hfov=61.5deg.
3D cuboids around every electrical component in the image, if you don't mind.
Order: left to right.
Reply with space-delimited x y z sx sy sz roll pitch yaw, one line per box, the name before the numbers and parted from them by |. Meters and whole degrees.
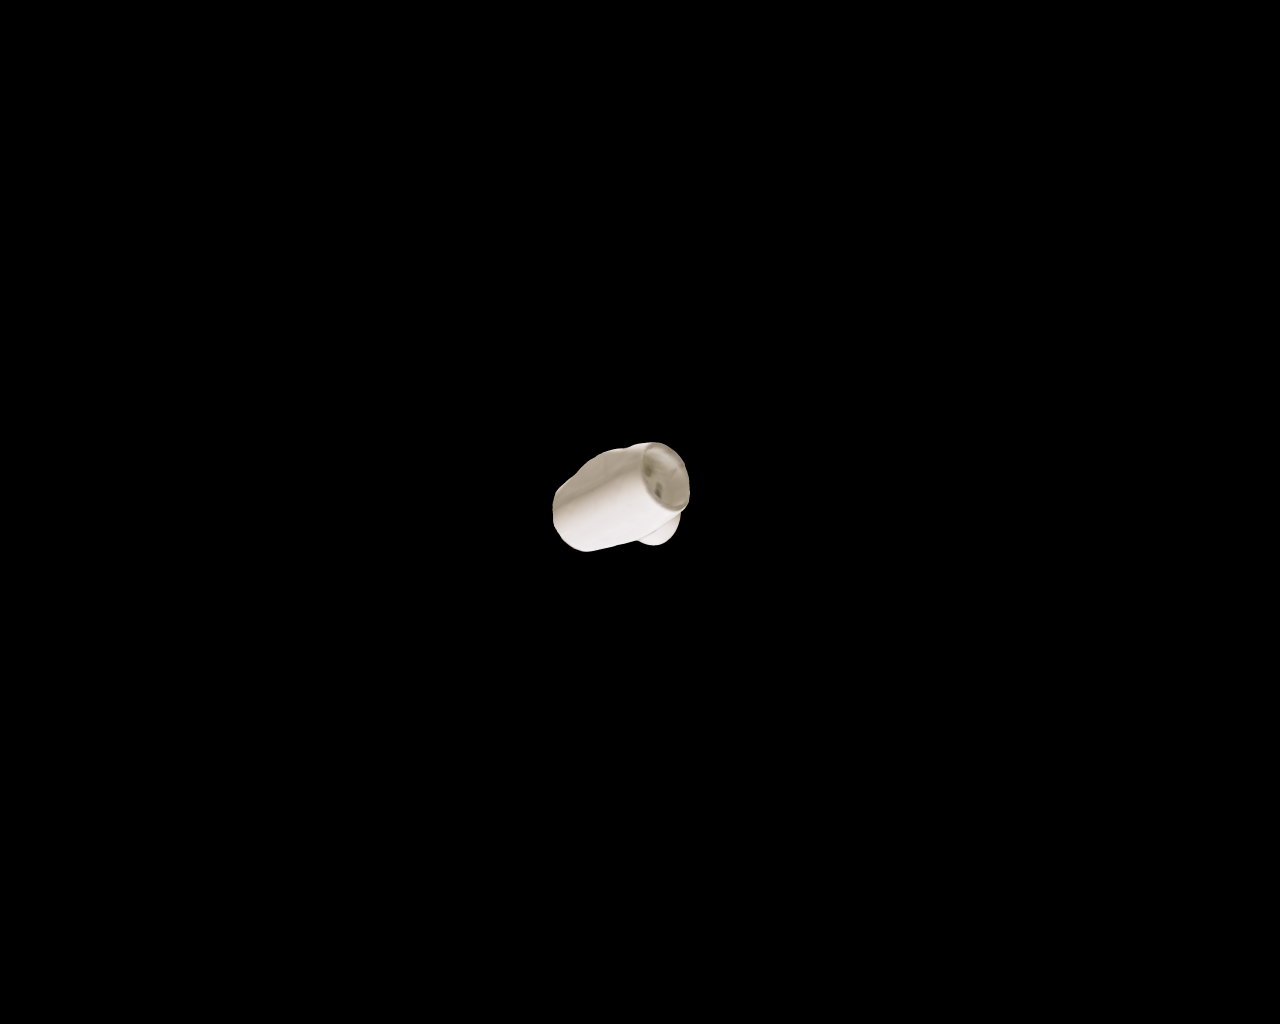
electrical component | 0.001 -0.003 0.650 0.077 0.044 0.079 -25 -37 38
